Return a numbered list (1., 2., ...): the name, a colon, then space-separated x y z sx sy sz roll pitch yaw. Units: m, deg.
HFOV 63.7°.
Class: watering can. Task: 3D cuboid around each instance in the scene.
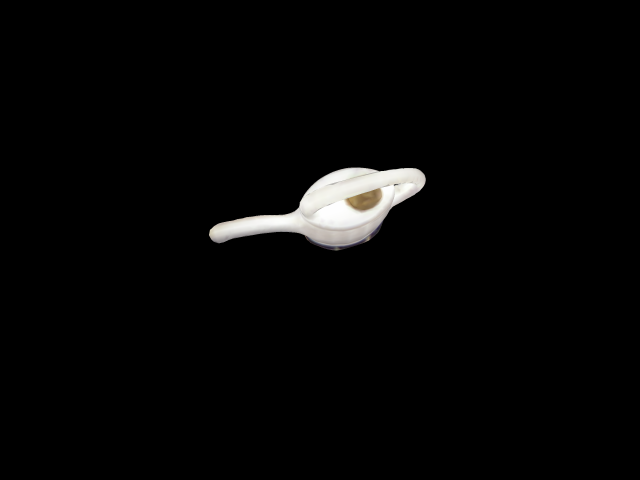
1. watering can: 0.003 -0.043 0.850 0.348 0.105 0.221 -17 -13 -4
